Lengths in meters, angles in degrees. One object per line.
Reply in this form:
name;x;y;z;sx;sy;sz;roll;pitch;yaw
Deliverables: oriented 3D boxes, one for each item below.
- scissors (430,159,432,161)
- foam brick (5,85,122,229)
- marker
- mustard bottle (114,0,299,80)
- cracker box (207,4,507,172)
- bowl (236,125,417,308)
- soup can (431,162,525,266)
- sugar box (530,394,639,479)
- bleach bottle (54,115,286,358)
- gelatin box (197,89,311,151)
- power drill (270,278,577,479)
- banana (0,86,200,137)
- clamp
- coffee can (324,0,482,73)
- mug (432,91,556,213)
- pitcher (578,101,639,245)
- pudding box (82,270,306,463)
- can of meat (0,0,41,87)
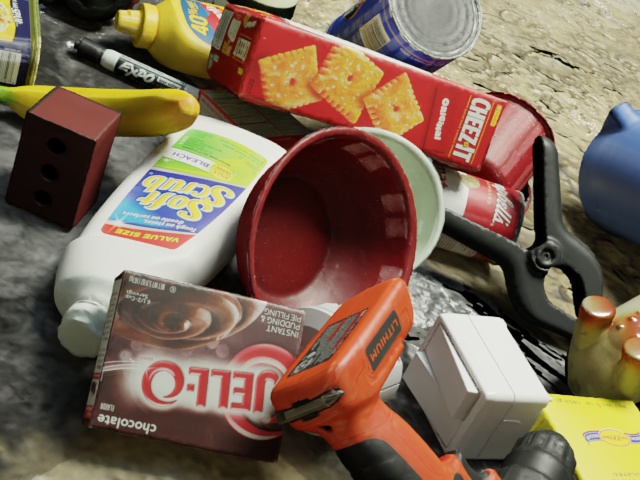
scissors;0.103;-0.110;1.076;0.096;0.016;0.202;-11;46;-45
foam brick;-0.178;-0.057;0.741;0.053;0.078;0.051;23;32;-1
marker;-0.162;-0.148;0.943;0.121;0.020;0.020;25;31;-1
mustard bottle;-0.100;-0.187;1.008;0.191;0.058;0.096;8;41;-26
cracker box;0.022;-0.128;0.898;0.213;0.072;0.164;17;10;-19
bowl;-0.005;0.001;0.741;0.161;0.162;0.055;-9;13;-43
soup can;0.113;-0.025;0.907;0.102;0.069;0.068;18;32;-11
sugar box;0.201;0.179;0.687;0.093;0.048;0.176;7;34;-27
bleach bottle;-0.101;0.000;0.726;0.102;0.068;0.250;23;33;3
gelatin box;-0.058;-0.098;0.931;0.073;0.030;0.089;-10;43;-43
power drill;0.069;0.117;0.602;0.187;0.057;0.184;53;38;-8
banana;-0.159;-0.095;0.791;0.198;0.037;0.069;6;7;27
clamp;0.166;0.014;0.863;0.039;0.120;0.171;124;-57;-87
coffee can;0.077;-0.201;1.042;0.102;0.141;0.103;6;76;-25
mug;0.160;-0.066;0.982;0.093;0.117;0.081;4;44;45
pitcher;0.347;-0.028;0.952;0.149;0.145;0.243;15;11;-16
pudding box;-0.071;0.074;0.613;0.113;0.039;0.090;14;77;-15
can of meat;-0.270;-0.160;0.850;0.083;0.057;0.102;8;35;-23
